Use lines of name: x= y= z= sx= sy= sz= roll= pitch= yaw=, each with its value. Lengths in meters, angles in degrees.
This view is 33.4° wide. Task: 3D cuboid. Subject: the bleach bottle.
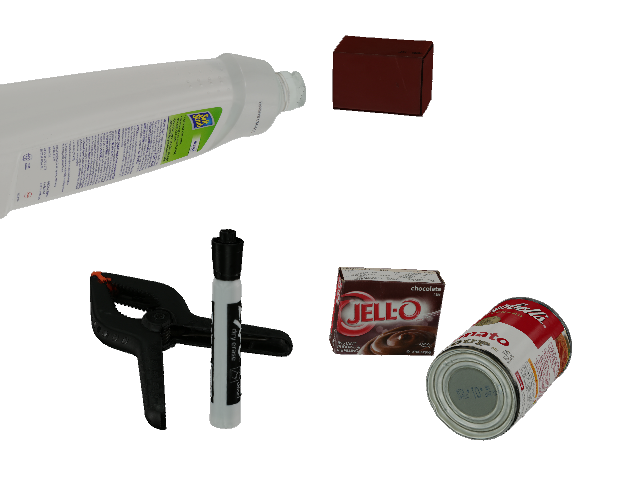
bleach bottle: x=-0.130 y=-0.086 z=0.791 sx=0.250 sy=0.068 sz=0.103 roll=-14 pitch=-25 yaw=-24

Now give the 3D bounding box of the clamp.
clamp: x=-0.141 y=0.084 z=1.007 sx=0.164 sy=0.036 sz=0.210 roll=-21 pitch=41 yaw=-34

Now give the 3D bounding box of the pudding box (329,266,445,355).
pudding box: x=0.070 y=0.076 z=1.139 sx=0.113 sy=0.090 sz=0.039 roll=1 pitch=27 yaw=-10

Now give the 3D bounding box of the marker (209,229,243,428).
marker: x=-0.056 y=0.053 z=0.632 sx=0.020 sy=0.121 sz=0.020 roll=2 pitch=15 yaw=-1

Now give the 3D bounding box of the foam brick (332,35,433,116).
foam brick: x=0.052 y=-0.138 z=0.894 sx=0.078 sy=0.051 sz=0.053 roll=7 pitch=27 yaw=14

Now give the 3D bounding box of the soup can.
soup can: x=0.123 y=0.087 z=0.734 sx=0.069 sy=0.068 sz=0.102 roll=0 pitch=16 yaw=33
